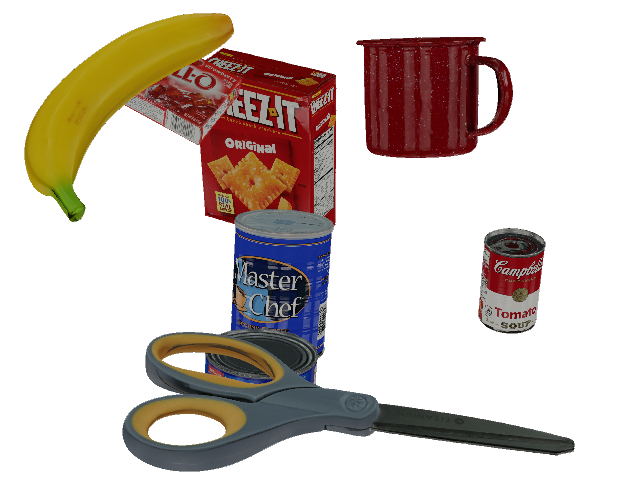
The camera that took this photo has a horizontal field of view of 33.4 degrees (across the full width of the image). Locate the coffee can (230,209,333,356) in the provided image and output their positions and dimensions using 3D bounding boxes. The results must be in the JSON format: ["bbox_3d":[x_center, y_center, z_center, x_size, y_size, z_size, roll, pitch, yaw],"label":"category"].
[{"bbox_3d":[-0.042,0.046,1.122,0.103,0.140,0.103,3,15,-1],"label":"coffee can"}]

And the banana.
[{"bbox_3d":[-0.128,-0.089,0.669,0.069,0.197,0.037,28,-35,5],"label":"banana"}]

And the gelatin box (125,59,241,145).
[{"bbox_3d":[-0.129,-0.139,0.983,0.089,0.073,0.030,29,-34,8],"label":"gelatin box"}]

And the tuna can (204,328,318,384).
[{"bbox_3d":[-0.045,0.099,0.808,0.086,0.034,0.086,4,18,-1],"label":"tuna can"}]

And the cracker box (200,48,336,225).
[{"bbox_3d":[-0.067,-0.113,1.318,0.164,0.214,0.072,17,38,24],"label":"cracker box"}]

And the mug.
[{"bbox_3d":[0.083,-0.104,0.766,0.117,0.081,0.093,6,14,32],"label":"mug"}]

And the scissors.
[{"bbox_3d":[0.001,0.085,0.469,0.202,0.016,0.096,16,34,22],"label":"scissors"}]

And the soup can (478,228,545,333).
[{"bbox_3d":[0.217,0.046,1.216,0.068,0.102,0.068,0,27,0],"label":"soup can"}]
